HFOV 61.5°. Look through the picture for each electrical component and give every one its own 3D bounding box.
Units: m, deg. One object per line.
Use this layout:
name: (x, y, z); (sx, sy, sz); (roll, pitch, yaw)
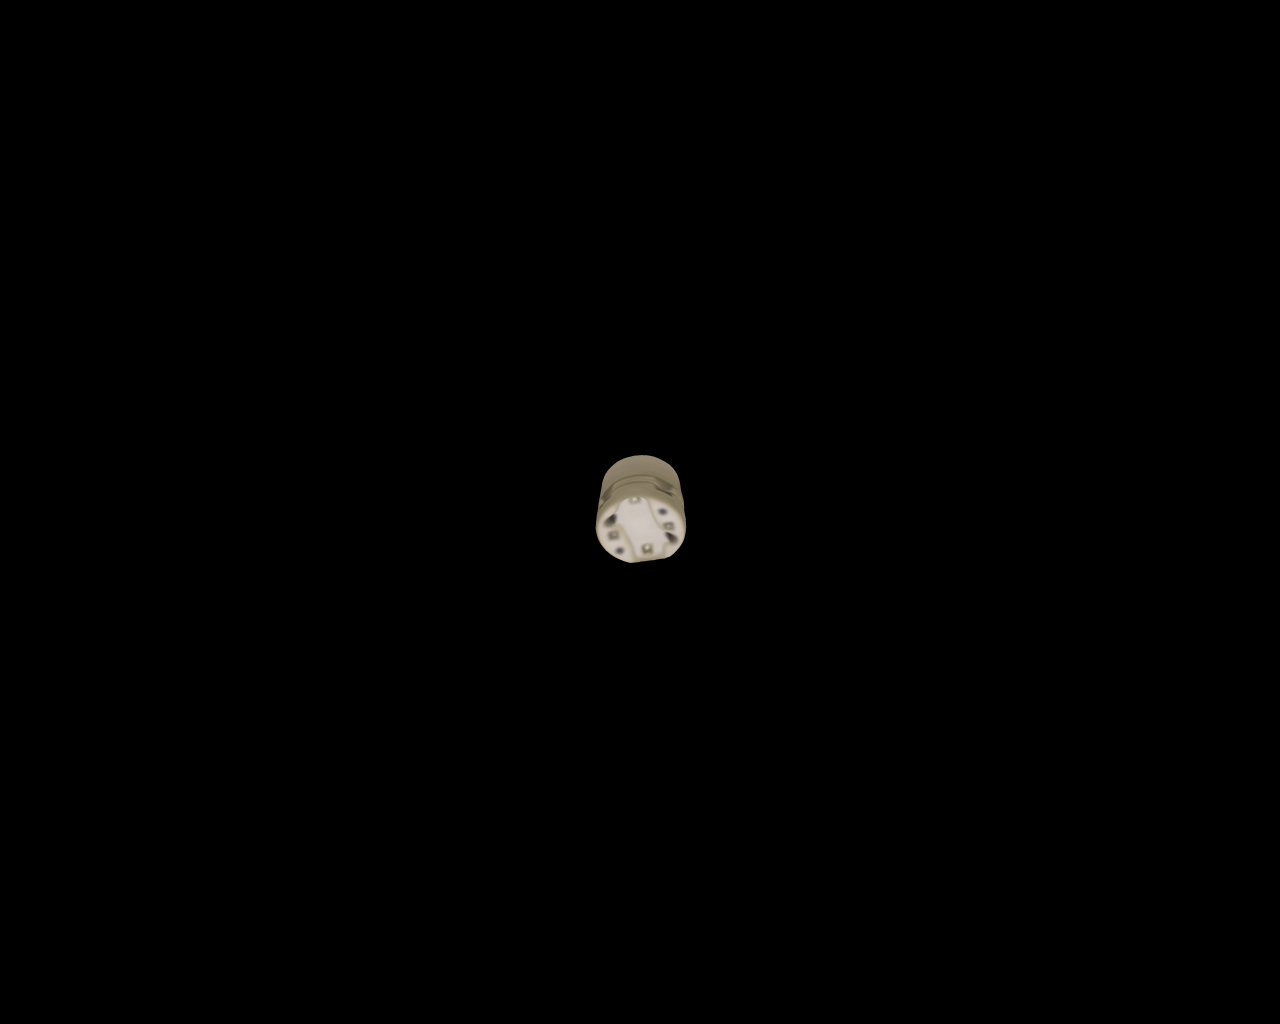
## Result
electrical component: (0.001, -0.003, 0.650); (0.055, 0.055, 0.047); (0, 39, 0)
